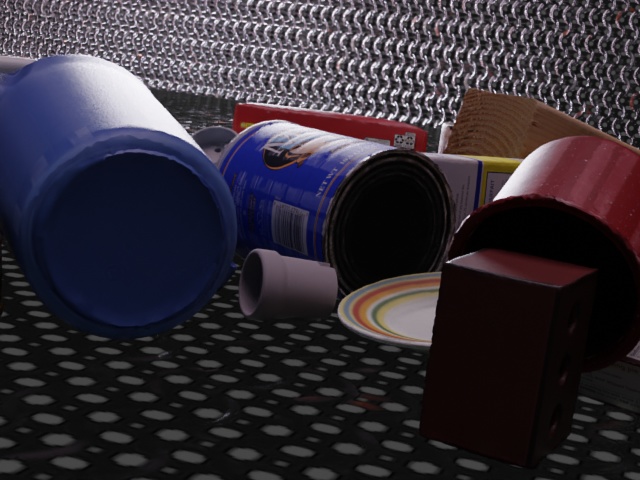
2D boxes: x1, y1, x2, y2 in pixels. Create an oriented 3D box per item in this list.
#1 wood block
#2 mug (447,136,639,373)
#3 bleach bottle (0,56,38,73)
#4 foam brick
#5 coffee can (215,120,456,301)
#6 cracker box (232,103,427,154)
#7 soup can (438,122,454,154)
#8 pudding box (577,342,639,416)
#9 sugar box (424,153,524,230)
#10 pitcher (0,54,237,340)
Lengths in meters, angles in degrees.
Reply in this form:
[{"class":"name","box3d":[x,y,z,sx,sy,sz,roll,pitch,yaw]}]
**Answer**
[{"class":"wood block","box3d":[0.210,-0.049,0.909,0.205,0.091,0.090,18,3,-34]},{"class":"mug","box3d":[0.110,0.008,0.510,0.093,0.117,0.081,46,42,-2]},{"class":"bleach bottle","box3d":[-0.255,-0.108,0.830,0.102,0.068,0.251,0,8,-24]},{"class":"foam brick","box3d":[0.079,0.047,0.446,0.051,0.078,0.052,13,14,28]},{"class":"coffee can","box3d":[0.005,-0.020,0.701,0.102,0.103,0.141,0,12,-35]},{"class":"cracker box","box3d":[0.008,-0.069,0.977,0.164,0.072,0.213,8,-1,2]},{"class":"soup can","box3d":[0.141,-0.055,0.998,0.068,0.102,0.068,6,11,-1]},{"class":"pudding box","box3d":[0.179,0.049,0.520,0.114,0.039,0.089,15,43,44]},{"class":"sugar box","box3d":[0.121,-0.015,0.783,0.176,0.093,0.048,2,10,-25]},{"class":"pitcher","box3d":[-0.121,-0.025,0.626,0.149,0.145,0.243,-9,18,-18]}]
